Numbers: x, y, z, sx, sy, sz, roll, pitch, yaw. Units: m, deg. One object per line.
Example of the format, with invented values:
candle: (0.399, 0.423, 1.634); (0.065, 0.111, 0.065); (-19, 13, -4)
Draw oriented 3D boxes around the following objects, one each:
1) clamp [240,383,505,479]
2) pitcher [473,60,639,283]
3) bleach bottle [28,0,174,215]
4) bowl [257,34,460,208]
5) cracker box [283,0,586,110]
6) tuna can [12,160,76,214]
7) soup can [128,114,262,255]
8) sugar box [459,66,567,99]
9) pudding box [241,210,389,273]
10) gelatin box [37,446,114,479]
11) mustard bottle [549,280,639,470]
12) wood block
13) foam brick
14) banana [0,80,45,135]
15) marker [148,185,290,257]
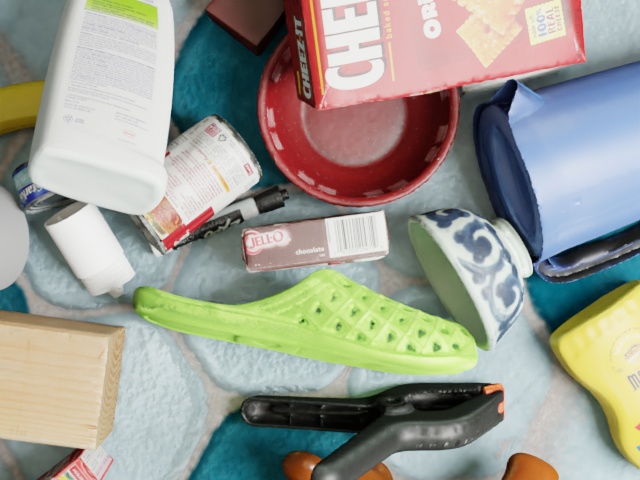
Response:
clamp: (0.048, 0.142, 0.846); (0.209, 0.165, 0.036); (-9, 106, -28)
pitcher: (0.255, -0.071, 0.848); (0.242, 0.149, 0.145); (-18, 75, -5)
bleach bottle: (-0.151, -0.149, 0.825); (0.102, 0.068, 0.251); (16, 60, -18)
bowl: (0.030, -0.106, 0.869); (0.162, 0.055, 0.162); (0, 89, -2)
cracker box: (0.081, -0.195, 0.785); (0.213, 0.072, 0.164); (-12, 108, -11)
tuna can: (-0.199, -0.052, 0.848); (0.086, 0.086, 0.034); (-22, 89, -2)
soup can: (-0.106, -0.045, 0.852); (0.102, 0.068, 0.068); (-38, 90, -12)
sugar box: (0.136, -0.214, 0.878); (0.093, 0.048, 0.176); (-16, 89, -2)
pudding box: (-0.006, 0.001, 0.850); (0.113, 0.090, 0.039); (-6, 91, -3)
gelatin box: (-0.205, 0.194, 0.843); (0.073, 0.089, 0.030); (-38, 94, -2)
mustard bottle: (0.278, 0.135, 0.872); (0.096, 0.058, 0.191); (-33, 91, -3)
wood block: (-0.266, 0.102, 0.843); (0.206, 0.090, 0.091); (8, 90, -2)
foam brick: (-0.048, -0.198, 0.871); (0.053, 0.051, 0.078); (38, 89, -2)
banana: (-0.238, -0.097, 0.868); (0.197, 0.037, 0.069); (-17, 76, -2)
marker: (-0.083, -0.016, 0.883); (0.121, 0.020, 0.020); (-22, 90, -1)
